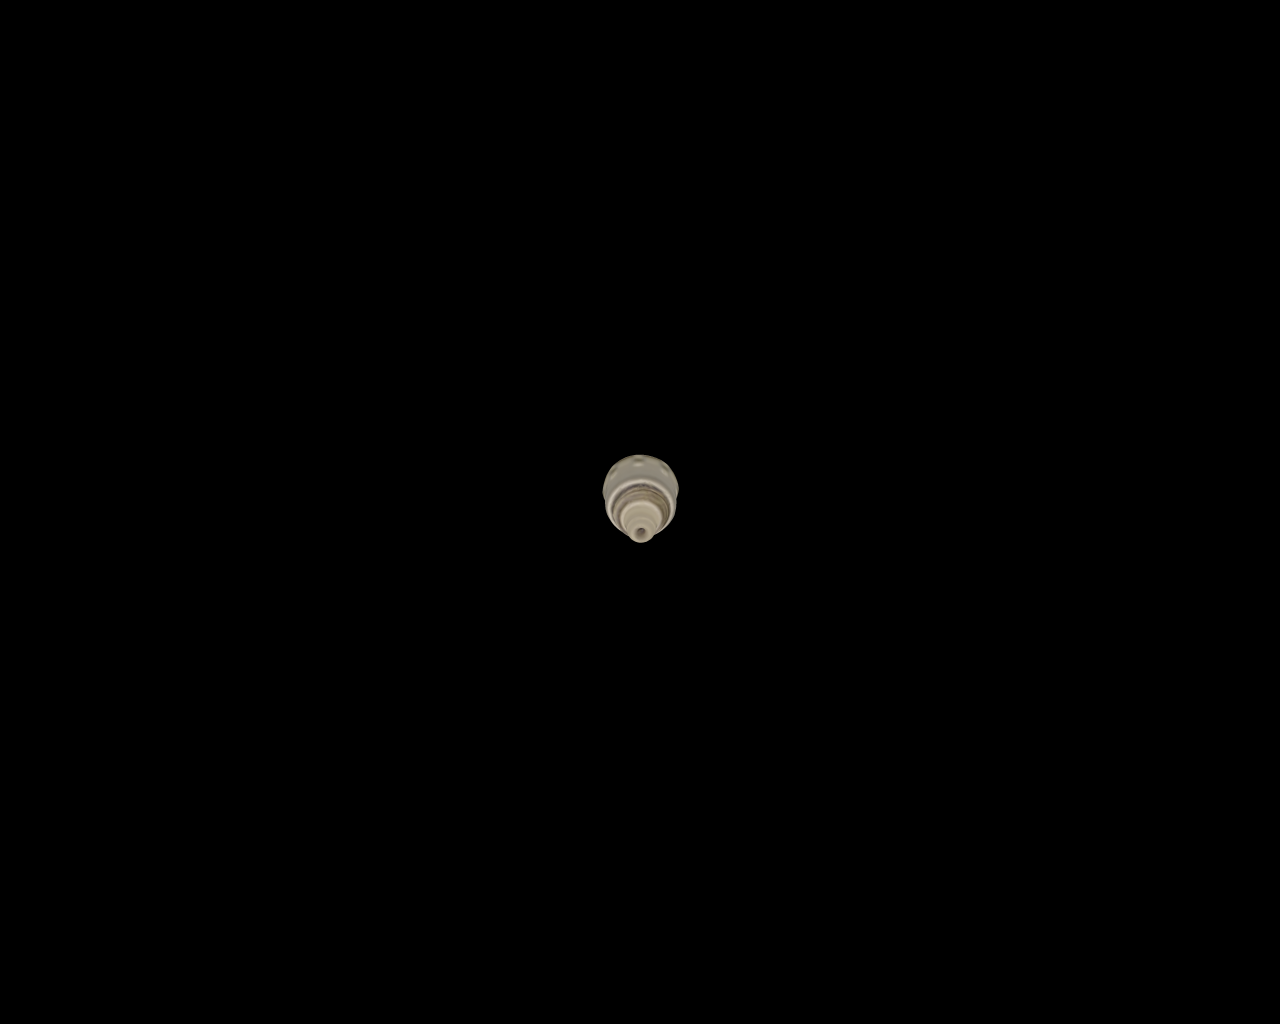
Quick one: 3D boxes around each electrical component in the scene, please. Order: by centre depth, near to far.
[{"bbox_3d":[0.001,-0.003,0.650,0.048,0.048,0.062,0,30,0],"label":"electrical component"}]
